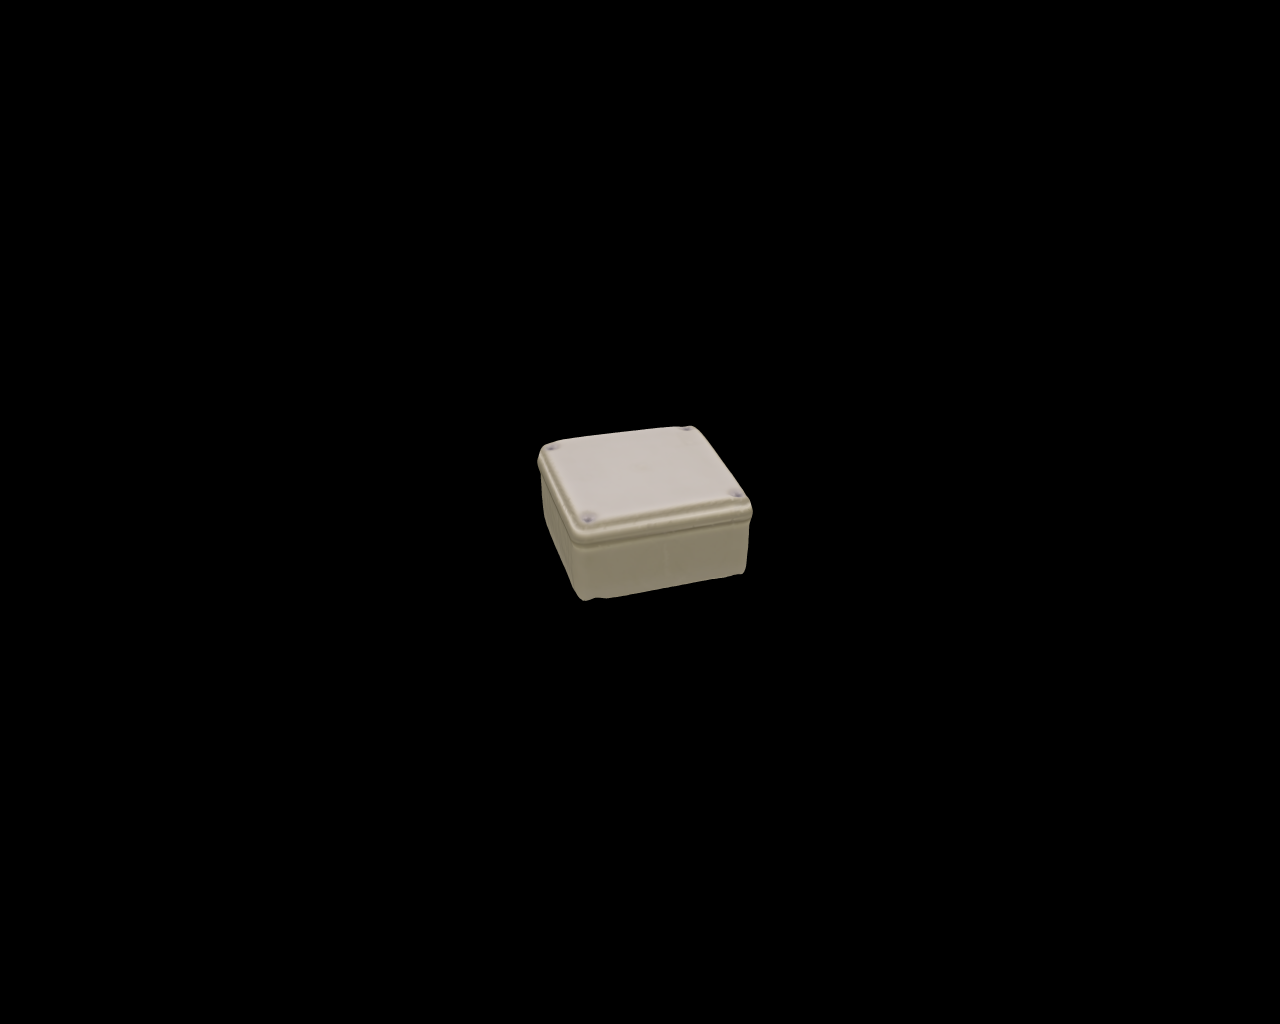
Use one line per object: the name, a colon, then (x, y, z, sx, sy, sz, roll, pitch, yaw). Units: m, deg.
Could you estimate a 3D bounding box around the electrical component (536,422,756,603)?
electrical component: (0.001, -0.003, 0.650, 0.109, 0.056, 0.109, -8, 32, -14)
